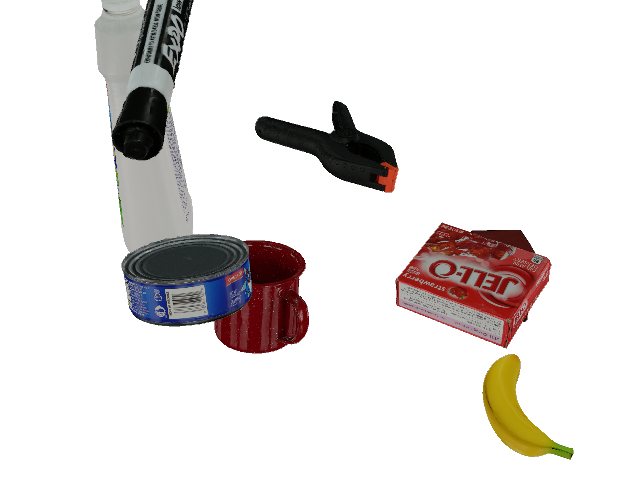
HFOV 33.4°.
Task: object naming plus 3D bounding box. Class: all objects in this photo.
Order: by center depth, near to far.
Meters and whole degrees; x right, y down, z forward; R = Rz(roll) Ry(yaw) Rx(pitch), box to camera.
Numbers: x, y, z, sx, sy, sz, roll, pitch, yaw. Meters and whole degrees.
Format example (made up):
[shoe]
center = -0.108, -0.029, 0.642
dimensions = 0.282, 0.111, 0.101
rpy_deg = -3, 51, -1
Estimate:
[marker]
center = -0.064, -0.074, 0.423
dimensions = 0.020, 0.020, 0.121
rpy_deg = 0, 44, 2
[tuna can]
center = -0.089, 0.026, 0.719
dimensions = 0.086, 0.034, 0.086
rpy_deg = -5, 20, 2
[gelatin box]
center = 0.109, 0.030, 0.763
dimensions = 0.089, 0.030, 0.073
rpy_deg = 20, 46, 25
[bleach bottle]
center = -0.160, -0.112, 0.951
dimensions = 0.068, 0.251, 0.102
rpy_deg = -7, 36, -5
[mug]
center = -0.054, 0.061, 1.034
dimensions = 0.117, 0.081, 0.093
rpy_deg = 26, 35, 37
[foam brick]
center = 0.175, 0.035, 1.043
dimensions = 0.053, 0.078, 0.051
rpy_deg = -3, 28, -6
[clamp]
center = 0.012, -0.099, 1.125
dimensions = 0.120, 0.039, 0.172
rpy_deg = -16, 36, -24
[banana]
center = 0.215, 0.185, 1.190
dimensions = 0.069, 0.037, 0.198
rpy_deg = 10, 25, -14
